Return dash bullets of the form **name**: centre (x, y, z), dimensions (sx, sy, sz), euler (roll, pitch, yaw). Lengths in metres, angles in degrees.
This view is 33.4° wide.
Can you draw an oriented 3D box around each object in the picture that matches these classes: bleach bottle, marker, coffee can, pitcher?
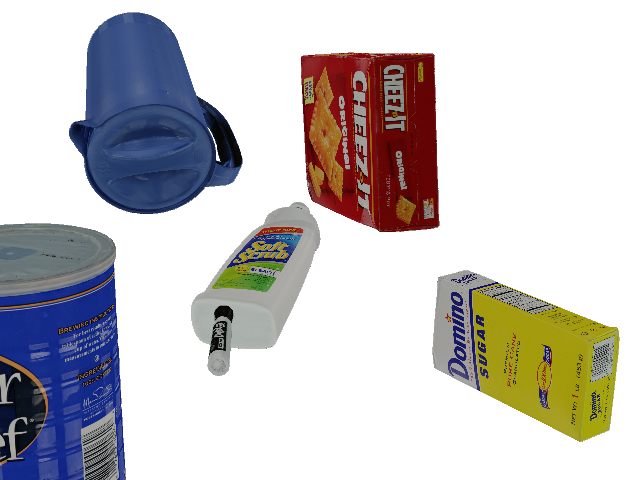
- **bleach bottle**: centre (-0.065, 0.028, 1.263), dimensions (0.103, 0.068, 0.250), euler (4, 33, 13)
- **marker**: centre (-0.091, 0.089, 0.979), dimensions (0.020, 0.020, 0.121), euler (0, 19, -3)
- **coffee can**: centre (-0.153, 0.071, 0.544), dimensions (0.103, 0.140, 0.103), euler (0, 16, 0)
- **pitcher**: centre (-0.185, -0.146, 1.167), dimensions (0.145, 0.149, 0.243), euler (-23, 40, 4)

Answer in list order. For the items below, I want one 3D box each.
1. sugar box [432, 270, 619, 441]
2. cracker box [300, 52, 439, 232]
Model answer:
- **sugar box**: centre (0.171, 0.095, 0.922), dimensions (0.048, 0.093, 0.176), euler (-12, 22, -38)
- **cracker box**: centre (0.044, -0.106, 1.076), dimensions (0.072, 0.164, 0.214), euler (-7, 12, -17)
